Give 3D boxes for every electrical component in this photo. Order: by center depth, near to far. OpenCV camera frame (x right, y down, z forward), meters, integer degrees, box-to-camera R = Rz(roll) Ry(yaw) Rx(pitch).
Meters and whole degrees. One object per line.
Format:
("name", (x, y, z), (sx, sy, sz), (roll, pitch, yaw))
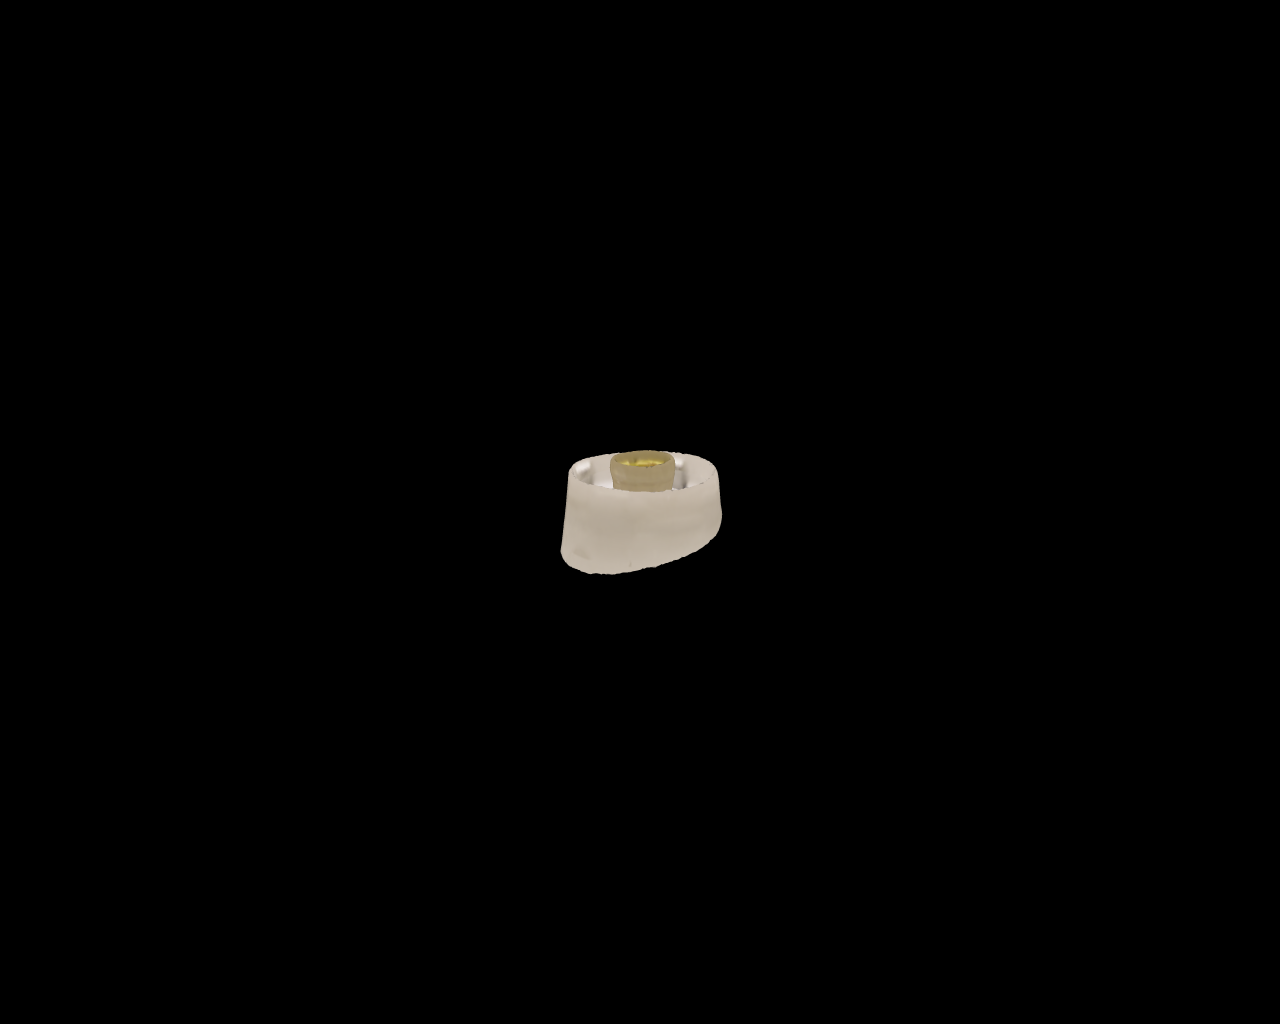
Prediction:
("electrical component", (0.001, -0.003, 0.650), (0.099, 0.064, 0.099), (0, 18, 0))
